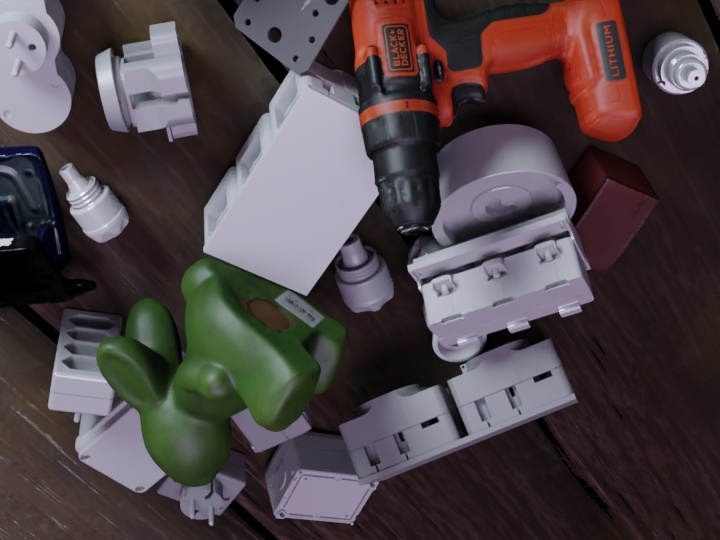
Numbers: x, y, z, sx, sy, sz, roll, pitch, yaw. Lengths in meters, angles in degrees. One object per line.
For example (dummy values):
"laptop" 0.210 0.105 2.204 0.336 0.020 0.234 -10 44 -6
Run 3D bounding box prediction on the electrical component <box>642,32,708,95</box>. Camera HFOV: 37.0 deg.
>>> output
"electrical component" 0.230 -0.145 0.771 0.040 0.078 0.040 0 112 -1

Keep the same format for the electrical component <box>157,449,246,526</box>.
"electrical component" -0.140 0.193 0.950 0.066 0.076 0.047 27 117 -25

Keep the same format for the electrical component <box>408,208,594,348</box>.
"electrical component" 0.108 0.009 0.806 0.121 0.063 0.078 -19 146 16

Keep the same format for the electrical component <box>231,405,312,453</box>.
"electrical component" -0.077 0.102 0.904 0.061 0.061 0.096 -24 125 9

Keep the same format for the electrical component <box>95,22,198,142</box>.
"electrical component" -0.147 -0.125 0.735 0.057 0.058 0.078 -11 126 -5

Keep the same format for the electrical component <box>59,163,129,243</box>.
"electrical component" -0.200 -0.052 0.793 0.035 0.035 0.061 -25 122 9

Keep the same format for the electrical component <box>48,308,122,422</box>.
"electrical component" -0.221 0.087 0.858 0.047 0.083 0.075 9 123 -14

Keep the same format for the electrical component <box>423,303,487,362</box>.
"electrical component" 0.077 0.042 0.890 0.045 0.055 0.045 -4 126 -6

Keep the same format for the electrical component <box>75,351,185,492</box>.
"electrical component" -0.177 0.126 0.908 0.113 0.057 0.078 -40 121 19

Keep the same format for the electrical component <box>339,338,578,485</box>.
"electrical component" 0.084 0.117 0.907 0.186 0.060 0.105 -23 167 8

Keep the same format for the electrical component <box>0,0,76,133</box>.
"electrical component" -0.220 -0.150 0.695 0.052 0.073 0.138 -4 126 -6

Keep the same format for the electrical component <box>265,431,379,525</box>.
"electrical component" -0.031 0.186 0.976 0.096 0.061 0.061 12 123 -26

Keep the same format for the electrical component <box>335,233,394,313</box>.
"electrical component" 0.000 0.000 0.855 0.043 0.043 0.062 -18 124 4

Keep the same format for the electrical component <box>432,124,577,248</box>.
"electrical component" 0.103 -0.064 0.809 0.108 0.060 0.108 -6 148 -4

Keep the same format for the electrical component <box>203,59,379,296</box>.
"electrical component" -0.041 -0.068 0.789 0.089 0.061 0.150 24 118 -23

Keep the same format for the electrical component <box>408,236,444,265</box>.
"electrical component" 0.071 -0.004 0.869 0.061 0.035 0.035 20 120 -24
